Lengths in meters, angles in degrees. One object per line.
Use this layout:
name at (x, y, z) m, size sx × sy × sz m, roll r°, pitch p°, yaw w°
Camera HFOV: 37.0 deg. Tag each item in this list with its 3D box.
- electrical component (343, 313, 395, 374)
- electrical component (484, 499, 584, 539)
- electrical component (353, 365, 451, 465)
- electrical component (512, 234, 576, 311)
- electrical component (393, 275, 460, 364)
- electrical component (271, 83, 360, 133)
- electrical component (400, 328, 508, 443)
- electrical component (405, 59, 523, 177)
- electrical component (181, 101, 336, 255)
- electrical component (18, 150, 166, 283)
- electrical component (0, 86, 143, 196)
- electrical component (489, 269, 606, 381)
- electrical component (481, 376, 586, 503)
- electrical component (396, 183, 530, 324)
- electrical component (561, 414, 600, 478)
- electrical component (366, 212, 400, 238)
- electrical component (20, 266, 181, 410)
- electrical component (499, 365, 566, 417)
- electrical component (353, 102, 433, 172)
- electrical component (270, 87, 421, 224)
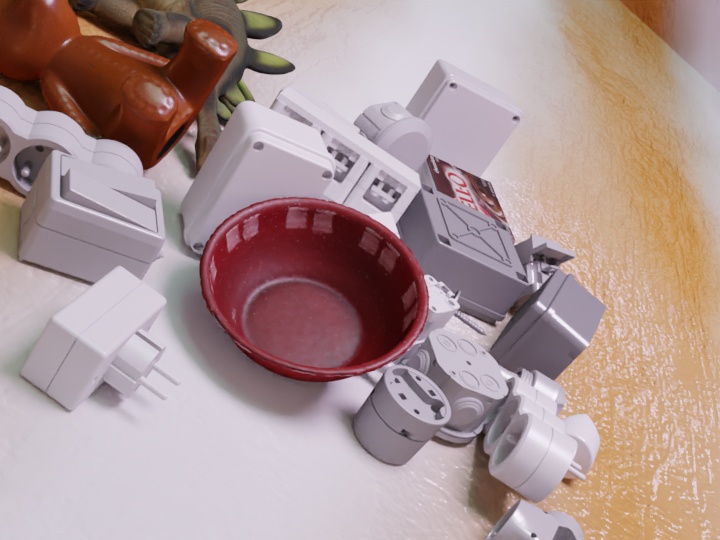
electrical component at (0.004, 0.059, 0.809) m, size 0.061 × 0.035 × 0.035 m, roll 42°, pitch 27°, yaw 7°
electrical component at (0.130, 0.190, 0.734) m, size 0.077 × 0.043 × 0.079 m, roll 40°, pitch 26°, yaw 8°
electrical component at (0.028, 0.102, 0.752) m, size 0.055 × 0.047 × 0.055 m, roll 28°, pitch 27°, yaw -16°
electrical component at (0.169, 0.005, 1.054) m, size 0.042 × 0.081 × 0.063 m, roll 15°, pitch 61°, yaw -34°
electrical component at (0.042, 0.039, 0.855) m, size 0.042 × 0.063 × 0.081 m, roll 48°, pitch 28°, yaw 20°
electrical component at (-0.045, -0.146, 1.076) m, size 0.083 × 0.047 × 0.075 m, roll 36°, pitch 25°, yaw 0°
electrical component at (0.069, 0.088, 0.820) m, size 0.080 × 0.051 × 0.080 m, roll 28°, pitch 27°, yaw -16°
electrical component at (0.109, -0.165, 1.223) m, size 0.109 × 0.108 × 0.056 m, roll 22°, pitch 27°, yaw -26°
electrical component at (-0.079, -0.060, 0.817) m, size 0.078 × 0.113 × 0.057 m, roll 21°, pitch 27°, yaw -28°
electrical component at (-0.171, -0.032, 0.718) m, size 0.096 × 0.061 × 0.061 m, roll 21°, pitch 30°, yaw -28°
electrical component at (-0.220, -0.088, 0.763) m, size 0.138 × 0.052 × 0.073 m, roll 25°, pitch 28°, yaw -21°
electrical component at (0.169, 0.054, 0.966) m, size 0.057 × 0.078 × 0.113 m, roll 41°, pitch 27°, yaw 5°
electrical component at (0.136, 0.133, 0.801) m, size 0.074 × 0.052 × 0.138 m, roll 34°, pitch 11°, yaw -5°
electrical component at (0.093, -0.016, 1.015) m, size 0.109 × 0.056 × 0.108 m, roll 24°, pitch 28°, yaw -23°
electrical component at (0.176, 0.138, 0.878) m, size 0.040 × 0.040 × 0.078 m, roll 39°, pitch 27°, yaw 7°
electrical component at (0.000, 0.000, 0.877) m, size 0.047 × 0.066 × 0.076 m, roll -11°, pitch 81°, yaw -56°
electrical component at (-0.141, 0.050, 0.636) m, size 0.076 × 0.047 × 0.083 m, roll 36°, pitch 26°, yaw 0°
electrical component at (0.135, 0.101, 0.888) m, size 0.062 × 0.043 × 0.043 m, roll 32°, pitch 26°, yaw -5°
electrical component at (0.030, -0.130, 1.104) m, size 0.080 × 0.080 × 0.051 m, roll 5°, pitch 34°, yaw -47°
electrical component at (-0.024, -0.098, 0.991) m, size 0.150 × 0.061 × 0.089 m, roll 33°, pitch 12°, yaw -6°
